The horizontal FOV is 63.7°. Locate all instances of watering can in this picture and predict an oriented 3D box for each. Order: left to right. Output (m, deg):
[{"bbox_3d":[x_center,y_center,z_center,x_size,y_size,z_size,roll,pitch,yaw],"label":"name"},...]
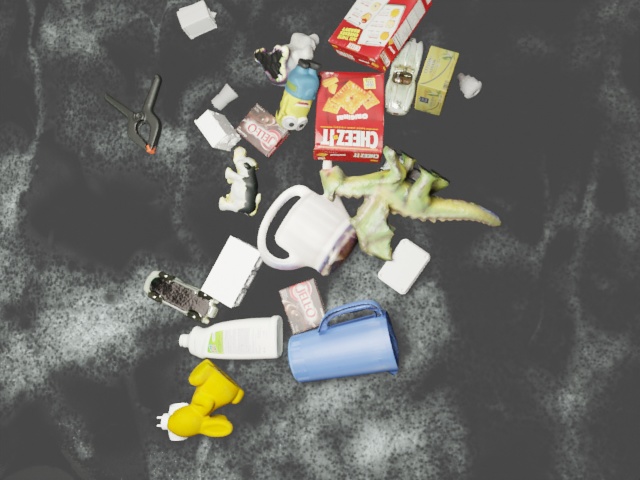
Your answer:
[{"bbox_3d":[0.004,-0.062,1.241,0.225,0.103,0.350,34,79,10],"label":"watering can"}]

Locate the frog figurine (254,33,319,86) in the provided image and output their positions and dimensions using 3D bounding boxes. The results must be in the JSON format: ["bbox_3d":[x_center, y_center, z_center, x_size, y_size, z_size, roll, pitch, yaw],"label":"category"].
[{"bbox_3d":[-0.066,-0.458,1.307,0.136,0.162,0.122,-17,100,46],"label":"frog figurine"}]

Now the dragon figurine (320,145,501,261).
[{"bbox_3d":[0.184,-0.064,1.173,0.410,0.123,0.241,34,101,0],"label":"dragon figurine"}]
